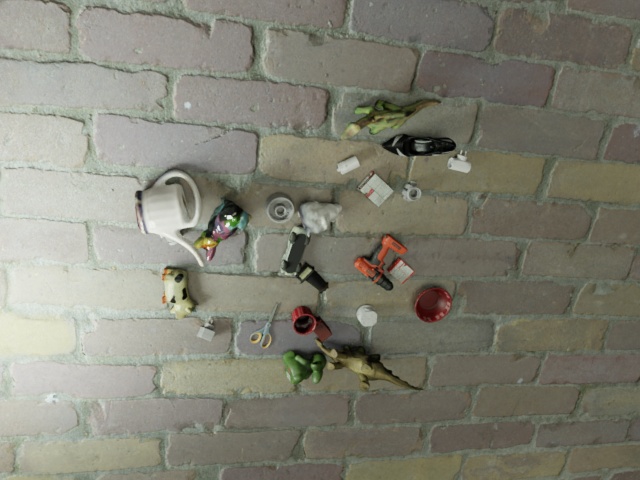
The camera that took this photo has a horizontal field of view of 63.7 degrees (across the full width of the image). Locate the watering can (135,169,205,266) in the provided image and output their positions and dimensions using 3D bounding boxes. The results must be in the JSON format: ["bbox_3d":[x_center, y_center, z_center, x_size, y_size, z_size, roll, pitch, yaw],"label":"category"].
[{"bbox_3d":[-0.512,-0.067,1.761,0.224,0.103,0.349,-10,84,-3],"label":"watering can"}]

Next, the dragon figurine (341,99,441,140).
[{"bbox_3d":[0.259,-0.424,1.768,0.411,0.246,0.120,-18,108,-3],"label":"dragon figurine"}]

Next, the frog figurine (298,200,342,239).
[{"bbox_3d":[0.006,-0.095,1.881,0.159,0.140,0.120,-25,129,-1],"label":"frog figurine"}]
